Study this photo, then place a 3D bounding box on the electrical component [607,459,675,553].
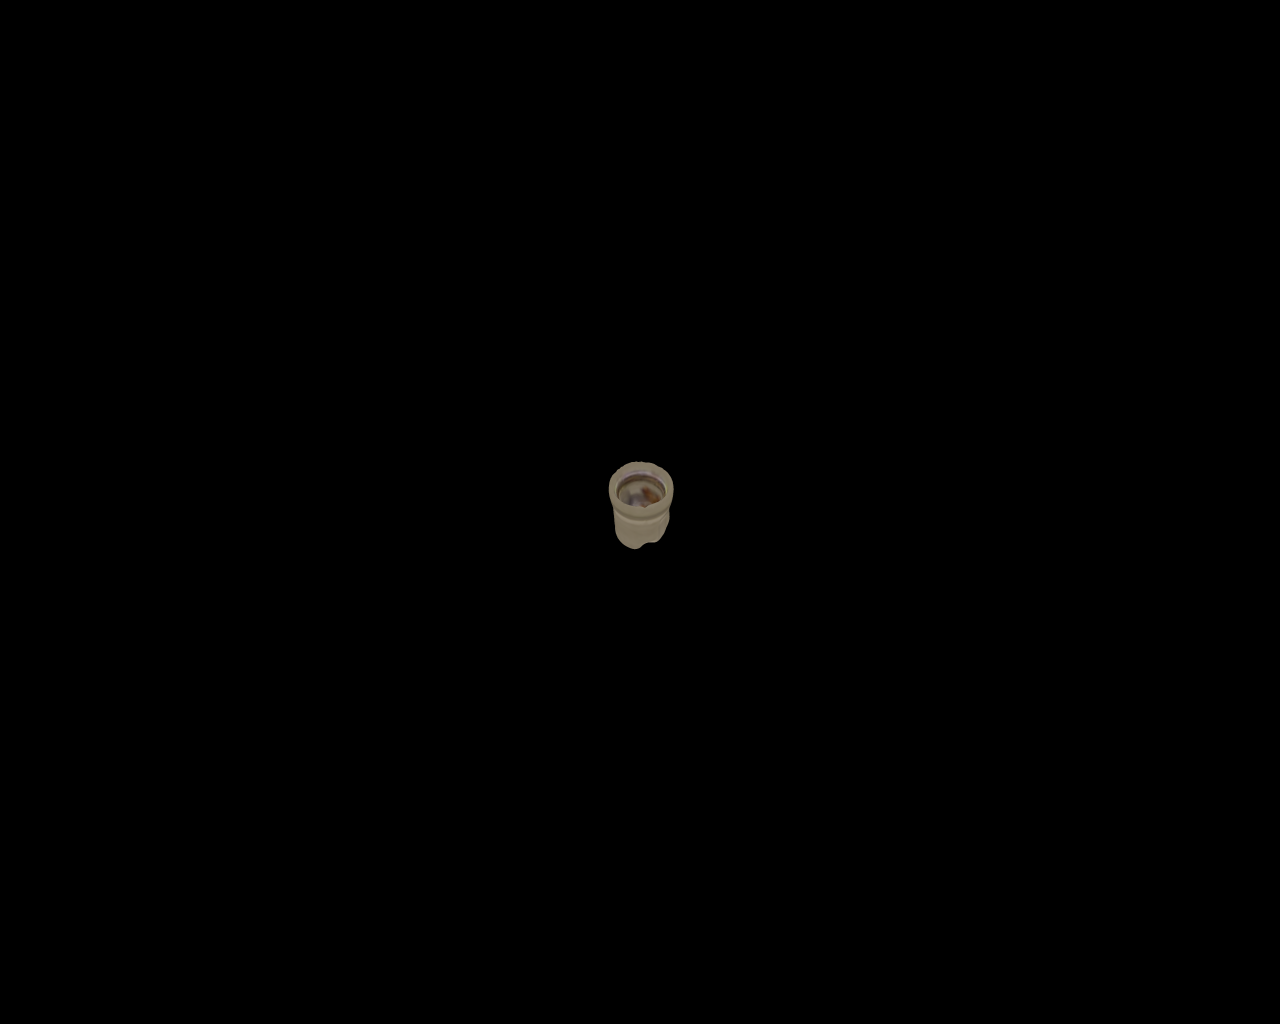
[{"bbox_3d":[0.001,-0.003,0.650,0.040,0.040,0.046,0,-40,0],"label":"electrical component"}]
